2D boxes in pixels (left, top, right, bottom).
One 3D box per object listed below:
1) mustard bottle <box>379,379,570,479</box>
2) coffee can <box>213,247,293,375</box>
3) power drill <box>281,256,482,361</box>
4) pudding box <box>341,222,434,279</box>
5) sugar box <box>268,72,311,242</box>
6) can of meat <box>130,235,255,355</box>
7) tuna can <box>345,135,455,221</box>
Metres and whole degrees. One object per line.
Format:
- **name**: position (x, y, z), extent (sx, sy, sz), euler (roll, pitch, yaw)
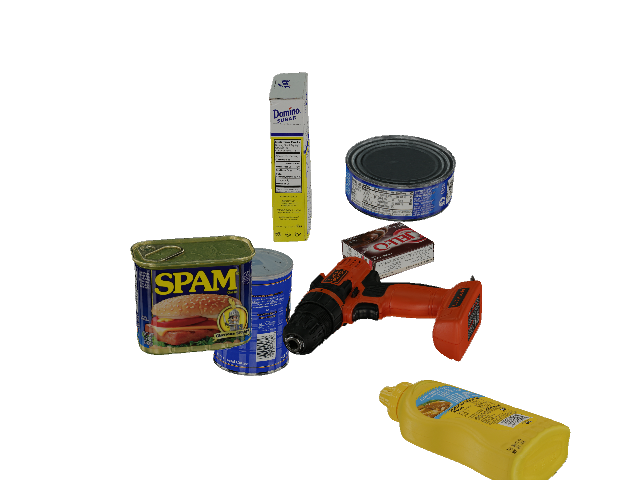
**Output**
- **mustard bottle**: position (0.134, 0.177, 1.024), extent (0.192, 0.058, 0.096), euler (16, 22, 41)
- **coffee can**: position (-0.089, 0.092, 1.403), extent (0.103, 0.140, 0.103), euler (2, 20, -1)
- **power drill**: position (0.069, 0.079, 1.148), extent (0.188, 0.057, 0.184), euler (9, 29, 22)
- **pudding box**: position (0.102, 0.016, 1.617), extent (0.113, 0.039, 0.090), euler (-20, 30, -26)
- **sugar box**: position (-0.035, -0.096, 1.228), extent (0.048, 0.176, 0.093), euler (-2, 26, 3)
- **can of meat**: position (-0.107, 0.046, 0.901), extent (0.102, 0.084, 0.057), euler (-3, 20, -14)
- **tuna can**: position (0.062, -0.049, 0.837), extent (0.086, 0.034, 0.086), euler (0, 32, 0)
